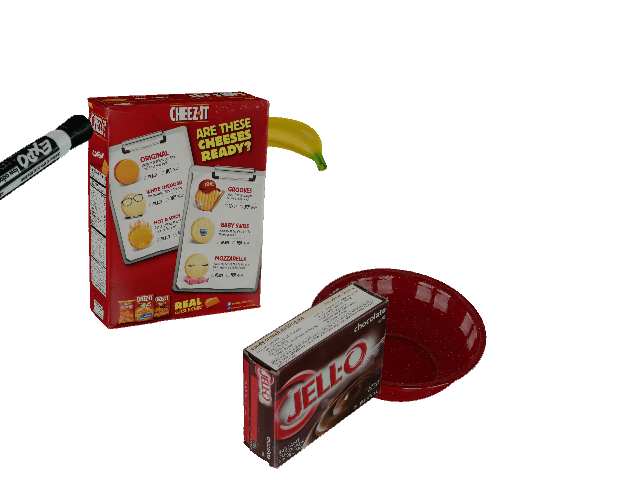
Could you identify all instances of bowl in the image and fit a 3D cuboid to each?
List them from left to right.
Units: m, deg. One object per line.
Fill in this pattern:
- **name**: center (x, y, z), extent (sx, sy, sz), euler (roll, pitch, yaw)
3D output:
- **bowl**: center (0.068, 0.096, 0.979), extent (0.162, 0.055, 0.162), euler (4, 38, -3)

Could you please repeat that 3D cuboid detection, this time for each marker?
- **marker**: center (-0.177, -0.049, 0.653), extent (0.020, 0.020, 0.121), euler (0, 27, 26)

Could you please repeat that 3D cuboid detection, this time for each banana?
- **banana**: center (-0.080, -0.126, 1.318), extent (0.198, 0.037, 0.069), euler (6, 40, 16)

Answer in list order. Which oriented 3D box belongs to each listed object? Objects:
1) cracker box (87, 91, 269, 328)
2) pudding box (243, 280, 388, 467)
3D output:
- **cracker box**: center (-0.139, -0.033, 1.035), extent (0.163, 0.214, 0.072), euler (-7, 19, -30)
- **pudding box**: center (-0.003, 0.092, 0.744), extent (0.039, 0.090, 0.113), euler (30, 44, 31)
